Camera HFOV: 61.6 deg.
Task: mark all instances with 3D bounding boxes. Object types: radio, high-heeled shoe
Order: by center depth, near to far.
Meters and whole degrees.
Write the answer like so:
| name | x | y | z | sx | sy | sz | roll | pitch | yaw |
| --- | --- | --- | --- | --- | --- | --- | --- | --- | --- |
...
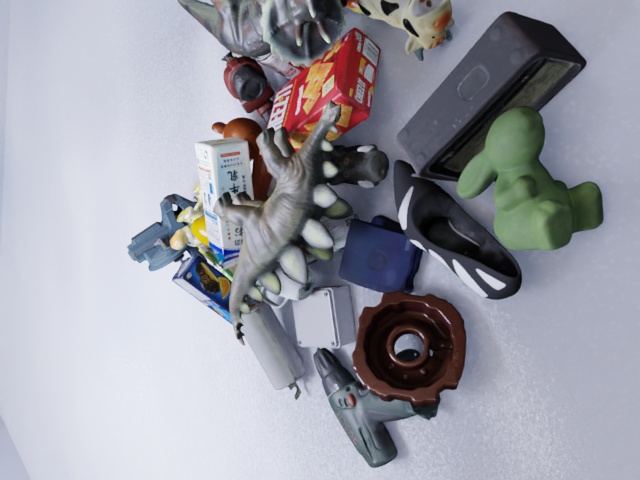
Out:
| name | x | y | z | sx | sy | sz | roll | pitch | yaw |
| --- | --- | --- | --- | --- | --- | --- | --- | --- | --- |
| radio | 0.214 | -0.176 | 0.704 | 0.229 | 0.131 | 0.073 | -49 | 59 | 37 |
| high-heeled shoe | 0.184 | -0.024 | 0.752 | 0.248 | 0.086 | 0.145 | 56 | 169 | 6 |

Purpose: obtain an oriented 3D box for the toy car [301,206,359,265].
| name | x | y | z | sx | sy | sz | roll | pitch | yaw |
| --- | --- | --- | --- | --- | --- | --- | --- | --- | --- |
| toy car | -0.002 | -0.003 | 0.996 | 0.202 | 0.056 | 0.073 | -26 | 76 | 44 |

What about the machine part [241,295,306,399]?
| name | x | y | z | sx | sy | sz | roll | pitch | yaw |
| --- | --- | --- | --- | --- | --- | --- | --- | --- | --- |
| machine part | -0.098 | 0.205 | 1.068 | 0.079 | 0.079 | 0.243 | -24 | 98 | 44 |

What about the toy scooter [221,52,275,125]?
| name | x | y | z | sx | sy | sz | roll | pitch | yaw |
| --- | --- | --- | --- | --- | --- | --- | --- | --- | --- |
| toy scooter | -0.139 | -0.300 | 1.030 | 0.075 | 0.183 | 0.135 | -36 | 65 | 2 |

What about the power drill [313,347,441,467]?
| name | x | y | z | sx | sy | sz | roll | pitch | yaw |
| --- | --- | --- | --- | --- | --- | --- | --- | --- | --- |
| power drill | 0.090 | 0.258 | 0.917 | 0.207 | 0.086 | 0.232 | -39 | 68 | 36 |

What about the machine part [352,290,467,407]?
| name | x | y | z | sx | sy | sz | roll | pitch | yaw |
| --- | --- | --- | --- | --- | --- | --- | --- | --- | --- |
| machine part | 0.136 | 0.163 | 0.811 | 0.179 | 0.056 | 0.179 | -6 | 63 | 12 |

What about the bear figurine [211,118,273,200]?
| name | x | y | z | sx | sy | sz | roll | pitch | yaw |
| --- | --- | --- | --- | --- | --- | --- | --- | --- | --- |
| bear figurine | -0.130 | -0.167 | 1.065 | 0.196 | 0.120 | 0.131 | 26 | 116 | 42 |

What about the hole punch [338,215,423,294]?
| name | x | y | z | sx | sy | sz | roll | pitch | yaw |
| --- | --- | --- | --- | --- | --- | --- | --- | --- | --- |
| hole punch | 0.099 | 0.025 | 0.877 | 0.116 | 0.092 | 0.142 | 25 | 108 | 37 |

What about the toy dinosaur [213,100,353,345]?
| name | x | y | z | sx | sy | sz | roll | pitch | yaw |
| --- | --- | --- | --- | --- | --- | --- | --- | --- | --- |
| toy dinosaur | -0.073 | -0.017 | 0.876 | 0.199 | 0.105 | 0.471 | 40 | 122 | 9 |

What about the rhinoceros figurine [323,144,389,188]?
| name | x | y | z | sx | sy | sz | roll | pitch | yaw |
| --- | --- | --- | --- | --- | --- | --- | --- | --- | --- |
| rhinoceros figurine | 0.046 | -0.127 | 0.896 | 0.190 | 0.112 | 0.073 | 12 | 101 | 52 |

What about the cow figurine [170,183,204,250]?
| name | x | y | z | sx | sy | sz | roll | pitch | yaw |
| --- | --- | --- | --- | --- | --- | --- | --- | --- | --- |
| cow figurine | -0.261 | -0.041 | 1.189 | 0.068 | 0.098 | 0.167 | 2 | 63 | 58 |

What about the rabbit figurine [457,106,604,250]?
| name | x | y | z | sx | sy | sz | roll | pitch | yaw |
| --- | --- | --- | --- | --- | --- | --- | --- | --- | --- |
| rabbit figurine | 0.260 | -0.083 | 0.683 | 0.159 | 0.121 | 0.170 | 3 | 112 | 67 |

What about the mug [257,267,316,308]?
| name | x | y | z | sx | sy | sz | roll | pitch | yaw |
| --- | --- | --- | --- | --- | --- | --- | --- | --- | --- |
| mug | -0.067 | 0.075 | 0.980 | 0.107 | 0.080 | 0.109 | 27 | 102 | 31 |

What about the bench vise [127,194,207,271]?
| name | x | y | z | sx | sy | sz | roll | pitch | yaw |
| --- | --- | --- | --- | --- | --- | --- | --- | --- | --- |
| bench vise | -0.315 | 0.017 | 1.258 | 0.129 | 0.223 | 0.240 | 1 | 127 | 57 |

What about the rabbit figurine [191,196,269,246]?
| name | x | y | z | sx | sy | sz | roll | pitch | yaw |
| --- | --- | --- | --- | --- | --- | --- | --- | --- | --- |
| rabbit figurine | -0.181 | -0.036 | 1.121 | 0.173 | 0.122 | 0.162 | -25 | 113 | 14 |

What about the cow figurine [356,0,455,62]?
| name | x | y | z | sx | sy | sz | roll | pitch | yaw |
| --- | --- | --- | --- | --- | --- | --- | --- | --- | --- |
| cow figurine | 0.123 | -0.348 | 0.799 | 0.085 | 0.127 | 0.195 | -38 | 43 | -3 |

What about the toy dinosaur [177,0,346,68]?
| name | x | y | z | sx | sy | sz | roll | pitch | yaw |
| --- | --- | --- | --- | --- | --- | --- | --- | --- | --- |
| toy dinosaur | -0.108 | -0.369 | 0.884 | 0.405 | 0.131 | 0.192 | 5 | 102 | 46 |

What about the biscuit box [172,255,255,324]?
| name | x | y | z | sx | sy | sz | roll | pitch | yaw |
| --- | --- | --- | --- | --- | --- | --- | --- | --- | --- |
| biscuit box | -0.207 | 0.115 | 1.127 | 0.059 | 0.202 | 0.063 | -13 | 42 | 52 |

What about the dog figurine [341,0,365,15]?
| name | x | y | z | sx | sy | sz | roll | pitch | yaw |
| --- | --- | --- | --- | --- | --- | --- | --- | --- | --- |
| dog figurine | -0.016 | -0.418 | 0.932 | 0.219 | 0.108 | 0.191 | 43 | 122 | 30 |
